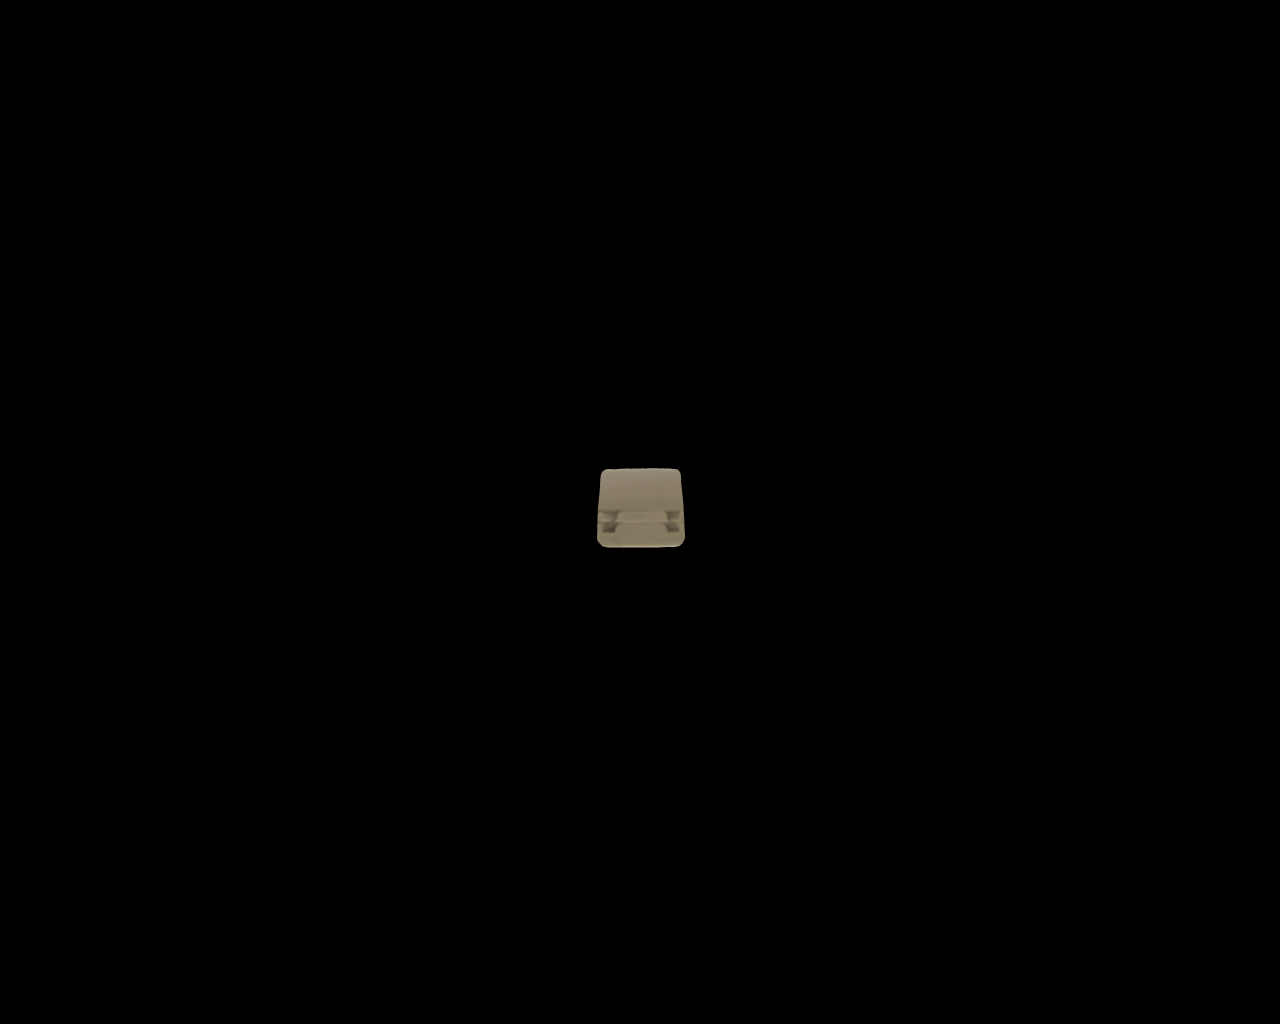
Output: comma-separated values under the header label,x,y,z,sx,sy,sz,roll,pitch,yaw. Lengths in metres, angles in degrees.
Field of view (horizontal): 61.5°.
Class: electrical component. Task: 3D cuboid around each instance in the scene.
label,x,y,z,sx,sy,sz,roll,pitch,yaw
electrical component,0.001,-0.003,0.650,0.055,0.047,0.055,0,0,0
